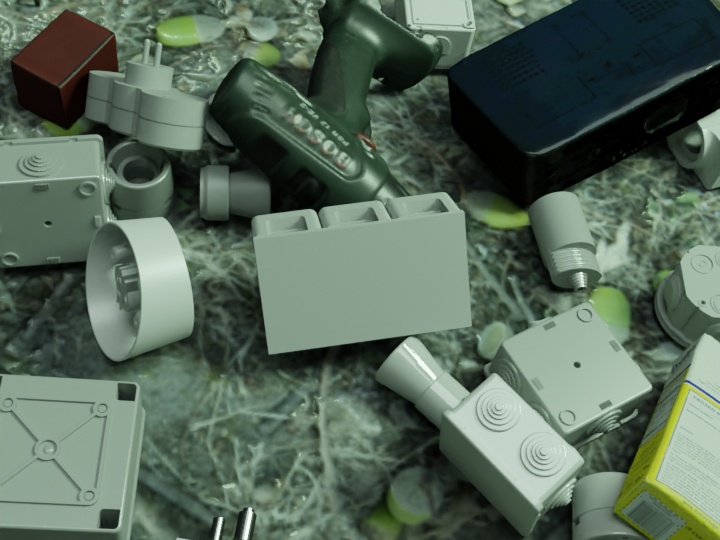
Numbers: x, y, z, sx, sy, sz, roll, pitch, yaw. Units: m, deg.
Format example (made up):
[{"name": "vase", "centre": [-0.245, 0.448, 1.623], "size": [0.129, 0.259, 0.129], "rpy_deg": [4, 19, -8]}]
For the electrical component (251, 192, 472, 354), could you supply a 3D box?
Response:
[{"name": "electrical component", "centre": [0.000, 0.000, 0.791], "size": [0.150, 0.089, 0.061], "rpy_deg": [-8, 20, -5]}]

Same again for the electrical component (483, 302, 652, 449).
[{"name": "electrical component", "centre": [0.155, 0.081, 0.799], "size": [0.100, 0.048, 0.099], "rpy_deg": [-23, 63, -22]}]

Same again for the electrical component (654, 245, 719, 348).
[{"name": "electrical component", "centre": [0.280, 0.023, 0.853], "size": [0.080, 0.051, 0.080], "rpy_deg": [4, 56, -6]}]

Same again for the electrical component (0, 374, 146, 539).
[{"name": "electrical component", "centre": [-0.203, 0.129, 0.710], "size": [0.109, 0.056, 0.108], "rpy_deg": [4, 56, -6]}]

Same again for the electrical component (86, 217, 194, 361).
[{"name": "electrical component", "centre": [-0.159, 0.011, 0.773], "size": [0.064, 0.099, 0.099], "rpy_deg": [-13, 59, -23]}]

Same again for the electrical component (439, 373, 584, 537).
[{"name": "electrical component", "centre": [0.102, 0.125, 0.733], "size": [0.048, 0.099, 0.100], "rpy_deg": [-40, 69, -14]}]

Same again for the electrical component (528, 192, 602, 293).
[{"name": "electrical component", "centre": [0.167, -0.018, 0.869], "size": [0.043, 0.043, 0.081], "rpy_deg": [-5, 58, -11]}]

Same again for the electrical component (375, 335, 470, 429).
[{"name": "electrical component", "centre": [0.049, 0.085, 0.786], "size": [0.065, 0.044, 0.044], "rpy_deg": [42, 61, 13]}]

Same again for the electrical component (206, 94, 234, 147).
[{"name": "electrical component", "centre": [-0.100, -0.135, 0.907], "size": [0.066, 0.048, 0.055], "rpy_deg": [34, 51, 14]}]

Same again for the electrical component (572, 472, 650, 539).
[{"name": "electrical component", "centre": [0.173, 0.171, 0.739], "size": [0.055, 0.055, 0.047], "rpy_deg": [7, 52, -4]}]

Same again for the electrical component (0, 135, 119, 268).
[{"name": "electrical component", "centre": [-0.232, -0.049, 0.800], "size": [0.100, 0.099, 0.048], "rpy_deg": [-5, 45, -12]}]

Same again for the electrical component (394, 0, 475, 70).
[{"name": "electrical component", "centre": [0.066, -0.233, 0.985], "size": [0.062, 0.061, 0.096], "rpy_deg": [1, 57, -7]}]

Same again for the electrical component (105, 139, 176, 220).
[{"name": "electrical component", "centre": [-0.175, -0.070, 0.851], "size": [0.055, 0.047, 0.055], "rpy_deg": [4, 56, -6]}]

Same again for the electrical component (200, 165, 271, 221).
[{"name": "electrical component", "centre": [-0.100, -0.061, 0.858], "size": [0.055, 0.045, 0.045], "rpy_deg": [0, 57, -8]}]

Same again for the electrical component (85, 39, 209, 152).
[{"name": "electrical component", "centre": [-0.169, -0.144, 0.851], "size": [0.052, 0.073, 0.138], "rpy_deg": [-2, 19, -41]}]

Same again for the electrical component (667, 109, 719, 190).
[{"name": "electrical component", "centre": [0.312, -0.122, 0.954], "size": [0.056, 0.050, 0.089], "rpy_deg": [-14, 60, -17]}]
